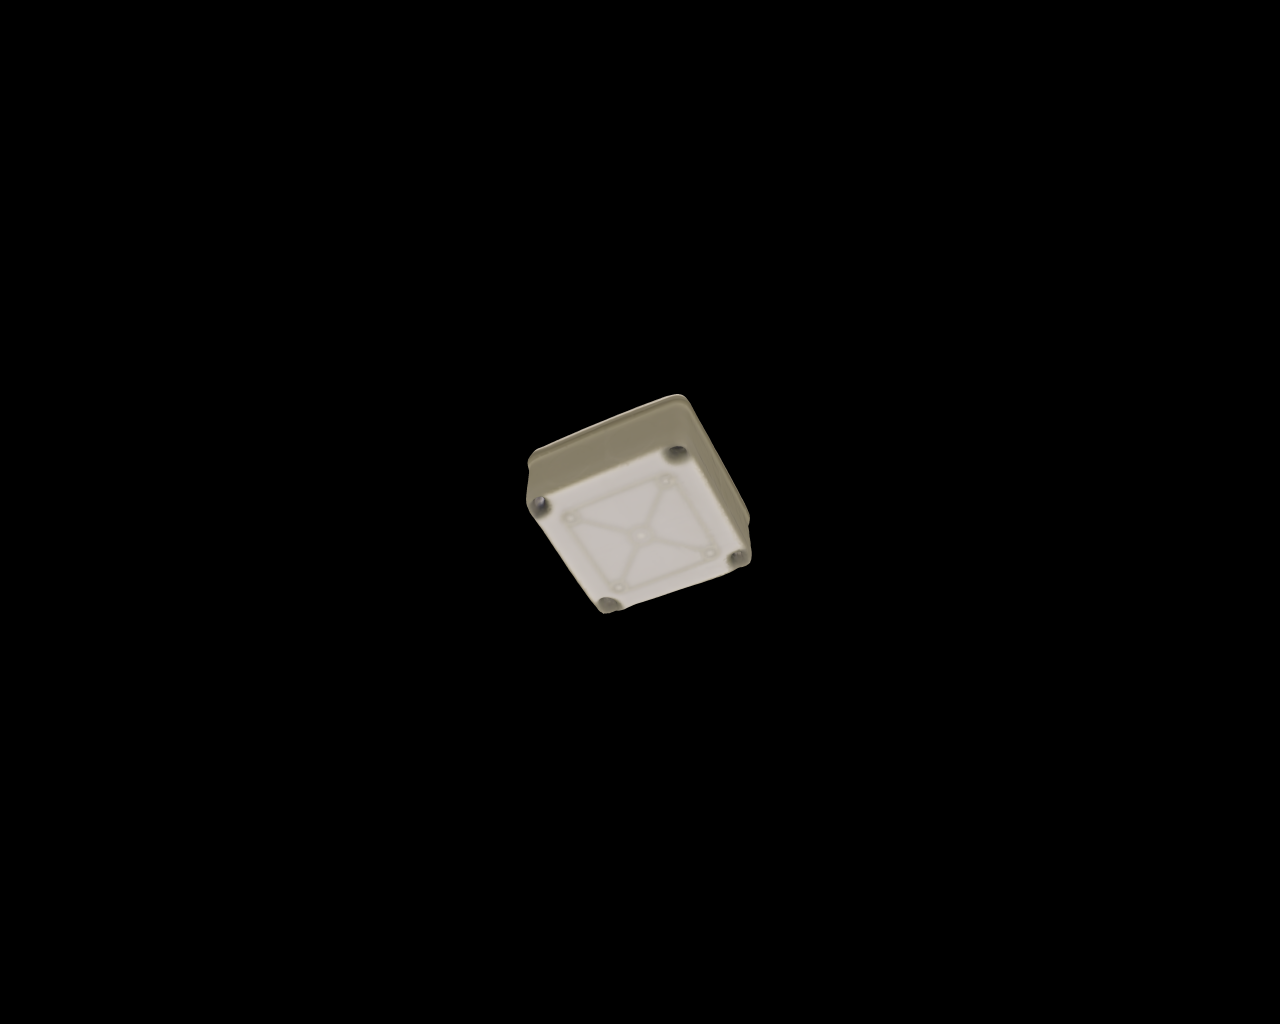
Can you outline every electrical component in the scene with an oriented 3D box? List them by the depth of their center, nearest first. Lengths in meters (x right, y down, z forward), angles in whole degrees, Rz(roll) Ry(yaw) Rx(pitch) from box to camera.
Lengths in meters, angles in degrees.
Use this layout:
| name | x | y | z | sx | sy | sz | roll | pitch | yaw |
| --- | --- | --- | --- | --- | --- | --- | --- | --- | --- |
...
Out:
| name | x | y | z | sx | sy | sz | roll | pitch | yaw |
| --- | --- | --- | --- | --- | --- | --- | --- | --- | --- |
| electrical component | 0.001 | -0.003 | 0.650 | 0.108 | 0.108 | 0.056 | -21 | 36 | 16 |
